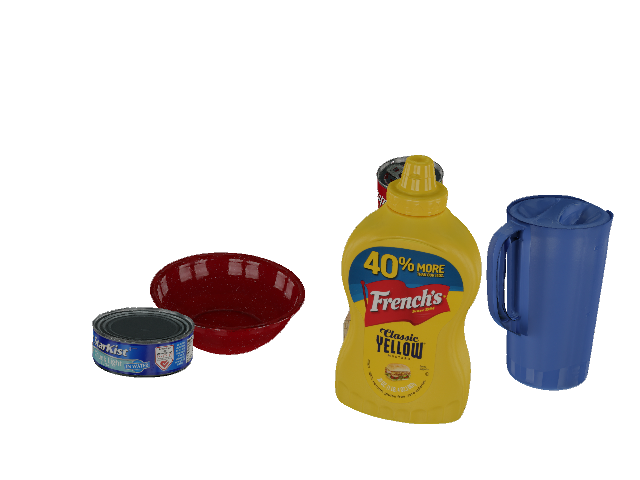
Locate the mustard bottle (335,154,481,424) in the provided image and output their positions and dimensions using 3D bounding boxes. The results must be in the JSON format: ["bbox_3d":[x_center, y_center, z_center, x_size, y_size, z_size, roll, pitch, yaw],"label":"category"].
[{"bbox_3d":[0.062,0.033,0.744,0.096,0.192,0.058,9,25,14],"label":"mustard bottle"}]

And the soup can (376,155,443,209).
[{"bbox_3d":[0.094,-0.027,1.110,0.068,0.102,0.068,-3,35,2],"label":"soup can"}]

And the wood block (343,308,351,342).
[{"bbox_3d":[0.091,0.108,1.386,0.091,0.090,0.206,4,19,10],"label":"wood block"}]

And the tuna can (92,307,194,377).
[{"bbox_3d":[-0.150,0.086,0.906,0.086,0.034,0.086,4,15,-1],"label":"tuna can"}]

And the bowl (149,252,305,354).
[{"bbox_3d":[-0.098,0.073,1.122,0.162,0.055,0.162,4,27,-2],"label":"bowl"}]

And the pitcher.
[{"bbox_3d":[0.296,0.071,1.396,0.149,0.243,0.145,5,21,14],"label":"pitcher"}]
